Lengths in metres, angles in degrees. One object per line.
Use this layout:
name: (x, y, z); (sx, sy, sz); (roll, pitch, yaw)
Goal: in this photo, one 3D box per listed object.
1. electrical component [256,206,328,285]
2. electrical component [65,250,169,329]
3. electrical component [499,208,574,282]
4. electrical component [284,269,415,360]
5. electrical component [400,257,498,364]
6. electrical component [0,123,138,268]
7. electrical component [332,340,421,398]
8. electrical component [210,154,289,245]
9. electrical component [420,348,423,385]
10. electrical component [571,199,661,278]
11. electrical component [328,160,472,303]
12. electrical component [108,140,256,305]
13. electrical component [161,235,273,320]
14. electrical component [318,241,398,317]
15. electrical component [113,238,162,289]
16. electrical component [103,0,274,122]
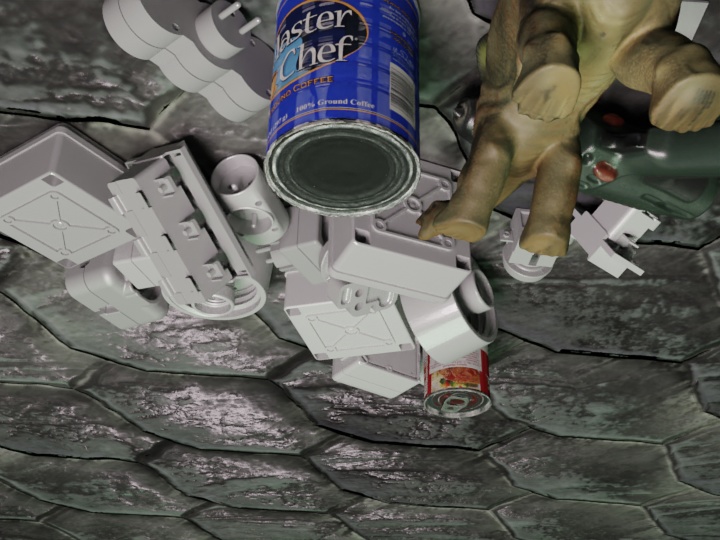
electrical component: (-0.057, -0.020, 0.982); (0.077, 0.047, 0.065); (-13, 145, 22)
electrical component: (-0.228, 0.012, 1.036); (0.059, 0.053, 0.095); (-15, 144, 25)
electrical component: (0.157, -0.022, 0.974); (0.066, 0.048, 0.055); (6, 140, -7)
electrical component: (-0.008, 0.037, 1.060); (0.109, 0.056, 0.108); (-8, 145, 14)
electrical component: (0.089, 0.027, 1.001); (0.060, 0.108, 0.108); (-24, 141, 25)
electrical component: (-0.251, -0.060, 0.917); (0.109, 0.056, 0.109); (-20, 142, 32)
electrical component: (0.010, 0.091, 1.146); (0.096, 0.061, 0.061); (21, 143, -28)
electrical component: (-0.111, -0.057, 0.928); (0.079, 0.044, 0.077); (-8, 147, 14)
electrical component: (0.071, 0.107, 1.187); (0.062, 0.048, 0.048); (-16, 145, 37)
electrical component: (0.218, -0.036, 0.922); (0.042, 0.081, 0.063); (25, 112, -34)
electrical component: (0.032, -0.039, 0.891); (0.109, 0.108, 0.056); (14, 143, -19)
electrical component: (-0.149, -0.036, 0.886); (0.079, 0.063, 0.121); (-5, 120, 45)
electrical component: (-0.137, 0.008, 1.019); (0.108, 0.060, 0.108); (1, 148, 1)
electrical component: (0.000, 0.000, 0.936); (0.078, 0.057, 0.058); (-14, 132, -30)
electrical component: (-0.172, -0.027, 0.958); (0.077, 0.065, 0.047); (-9, 146, 17)
electrical component: (-0.102, -0.163, 0.749); (0.074, 0.052, 0.138); (-25, 139, 35)
